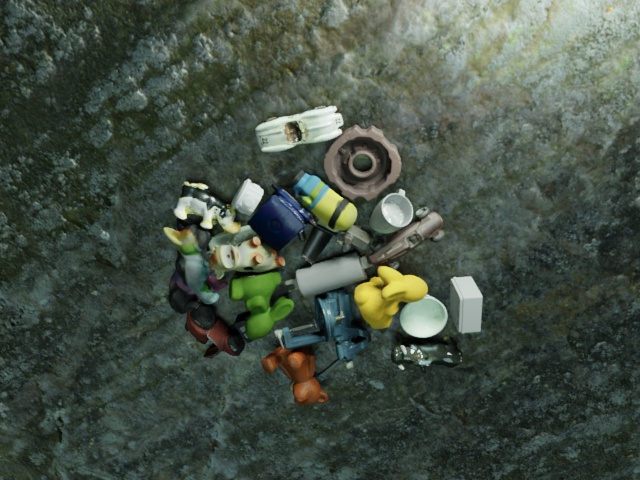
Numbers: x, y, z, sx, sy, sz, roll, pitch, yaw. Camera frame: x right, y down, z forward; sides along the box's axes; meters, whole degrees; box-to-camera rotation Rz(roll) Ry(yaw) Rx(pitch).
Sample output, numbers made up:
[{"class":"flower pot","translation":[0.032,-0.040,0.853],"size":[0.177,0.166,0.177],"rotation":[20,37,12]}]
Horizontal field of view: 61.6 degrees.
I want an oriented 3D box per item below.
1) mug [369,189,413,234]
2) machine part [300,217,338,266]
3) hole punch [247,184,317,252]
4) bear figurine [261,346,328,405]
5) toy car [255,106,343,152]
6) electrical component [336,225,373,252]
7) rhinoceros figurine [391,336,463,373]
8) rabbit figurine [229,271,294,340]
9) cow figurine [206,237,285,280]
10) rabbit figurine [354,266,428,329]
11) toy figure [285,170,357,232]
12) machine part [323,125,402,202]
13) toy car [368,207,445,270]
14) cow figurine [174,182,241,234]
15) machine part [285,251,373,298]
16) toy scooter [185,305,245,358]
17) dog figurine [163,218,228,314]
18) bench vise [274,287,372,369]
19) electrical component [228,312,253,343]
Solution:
[{"class":"mug","translation":[0.163,-0.066,1.281],"size":[0.081,0.109,0.107],"rotation":[23,157,-14]},{"class":"machine part","translation":[-0.003,-0.004,1.342],"size":[0.084,0.039,0.138],"rotation":[22,104,-17]},{"class":"hole punch","translation":[-0.096,-0.047,1.270],"size":[0.142,0.092,0.116],"rotation":[45,145,-5]},{"class":"bear figurine","translation":[-0.063,0.381,1.464],"size":[0.120,0.132,0.195],"rotation":[-9,100,25]},{"class":"toy car","translation":[-0.047,-0.251,1.224],"size":[0.202,0.056,0.073],"rotation":[-11,113,8]},{"class":"electrical component","translation":[0.084,-0.003,1.312],"size":[0.078,0.102,0.045],"rotation":[29,117,0]},{"class":"rhinoceros figurine","translation":[0.282,0.307,1.434],"size":[0.190,0.112,0.073],"rotation":[5,117,-8]},{"class":"rabbit figurine","translation":[-0.151,0.167,1.379],"size":[0.159,0.121,0.170],"rotation":[-6,96,-11]},{"class":"cow figurine","translation":[-0.188,0.042,1.302],"size":[0.127,0.195,0.085],"rotation":[-22,76,29]},{"class":"rabbit figurine","translation":[0.176,0.125,1.325],"size":[0.173,0.122,0.162],"rotation":[-15,145,13]},{"class":"toy figure","translation":[0.006,-0.091,1.271],"size":[0.180,0.089,0.082],"rotation":[42,80,-8]},{"class":"machine part","translation":[0.098,-0.180,1.252],"size":[0.179,0.056,0.179],"rotation":[2,115,3]},{"class":"toy car","translation":[0.213,0.003,1.315],"size":[0.202,0.053,0.089],"rotation":[-34,112,1]},{"class":"cow figurine","translation":[-0.264,-0.079,1.308],"size":[0.167,0.068,0.098],"rotation":[20,108,-8]},{"class":"machine part","translation":[0.029,0.088,1.363],"size":[0.243,0.079,0.079],"rotation":[-18,112,9]},{"class":"toy scooter","translation":[-0.300,0.262,1.457],"size":[0.184,0.075,0.135],"rotation":[42,130,-7]},{"class":"dog figurine","translation":[-0.337,0.059,1.351],"size":[0.192,0.108,0.219],"rotation":[-21,104,23]},{"class":"bench vise","translation":[0.004,0.242,1.399],"size":[0.241,0.129,0.223],"rotation":[-12,107,-11]},{"class":"electrical component","translation":[-0.199,0.235,1.456],"size":[0.119,0.048,0.074],"rotation":[-22,111,10]}]
